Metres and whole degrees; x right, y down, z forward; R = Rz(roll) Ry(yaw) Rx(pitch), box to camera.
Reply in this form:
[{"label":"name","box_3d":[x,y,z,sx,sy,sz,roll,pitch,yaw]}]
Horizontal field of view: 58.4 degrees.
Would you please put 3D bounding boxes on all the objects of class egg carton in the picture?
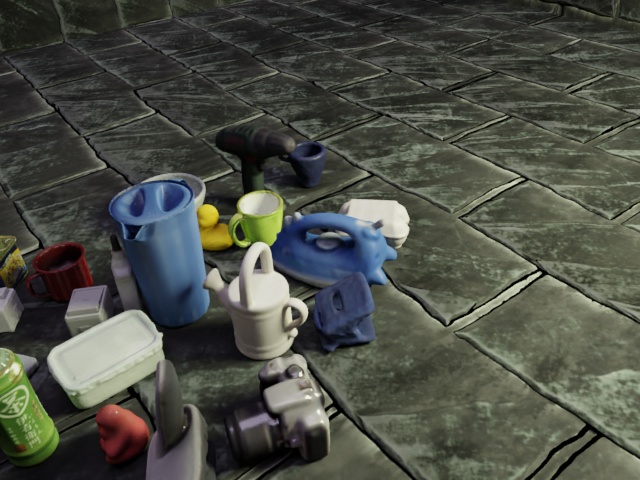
[{"label":"egg carton","box_3d":[0.108,-0.033,1.180,0.150,0.069,0.107,2,37,7]}]

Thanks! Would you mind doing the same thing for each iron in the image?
[{"label":"iron","box_3d":[0.010,0.004,1.076,0.257,0.142,0.119,9,38,17]}]

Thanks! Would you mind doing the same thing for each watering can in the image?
[{"label":"watering can","box_3d":[-0.106,0.091,0.921,0.173,0.194,0.101,-3,36,1]}]

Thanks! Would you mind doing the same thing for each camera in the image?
[{"label":"camera","box_3d":[-0.067,0.236,0.798,0.137,0.101,0.142,-14,38,-14]}]

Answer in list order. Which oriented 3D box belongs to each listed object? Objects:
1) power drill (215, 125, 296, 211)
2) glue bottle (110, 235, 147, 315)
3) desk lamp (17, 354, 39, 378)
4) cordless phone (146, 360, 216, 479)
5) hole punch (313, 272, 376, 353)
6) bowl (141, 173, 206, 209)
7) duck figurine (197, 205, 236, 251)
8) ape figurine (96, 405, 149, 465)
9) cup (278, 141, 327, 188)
[{"label":"power drill","box_3d":[-0.132,-0.156,1.249,0.228,0.209,0.076,25,45,33]},{"label":"glue bottle","box_3d":[-0.337,0.064,0.995,0.037,0.173,0.078,-14,37,-14]},{"label":"desk lamp","box_3d":[-0.576,0.137,0.880,0.203,0.214,0.118,6,37,13]},{"label":"cordless phone","box_3d":[-0.188,0.253,0.714,0.094,0.185,0.147,-11,37,-10]},{"label":"hole punch","box_3d":[0.039,0.118,0.960,0.101,0.091,0.108,-8,36,-6]},{"label":"bowl","box_3d":[-0.333,-0.078,1.273,0.167,0.075,0.167,-2,36,2]},{"label":"duck figurine","box_3d":[-0.225,-0.031,1.190,0.104,0.086,0.078,16,41,25]},{"label":"ape figurine","box_3d":[-0.281,0.261,0.790,0.076,0.092,0.077,-3,36,1]},{"label":"cup","box_3d":[-0.042,-0.175,1.364,0.117,0.095,0.091,3,37,9]}]
